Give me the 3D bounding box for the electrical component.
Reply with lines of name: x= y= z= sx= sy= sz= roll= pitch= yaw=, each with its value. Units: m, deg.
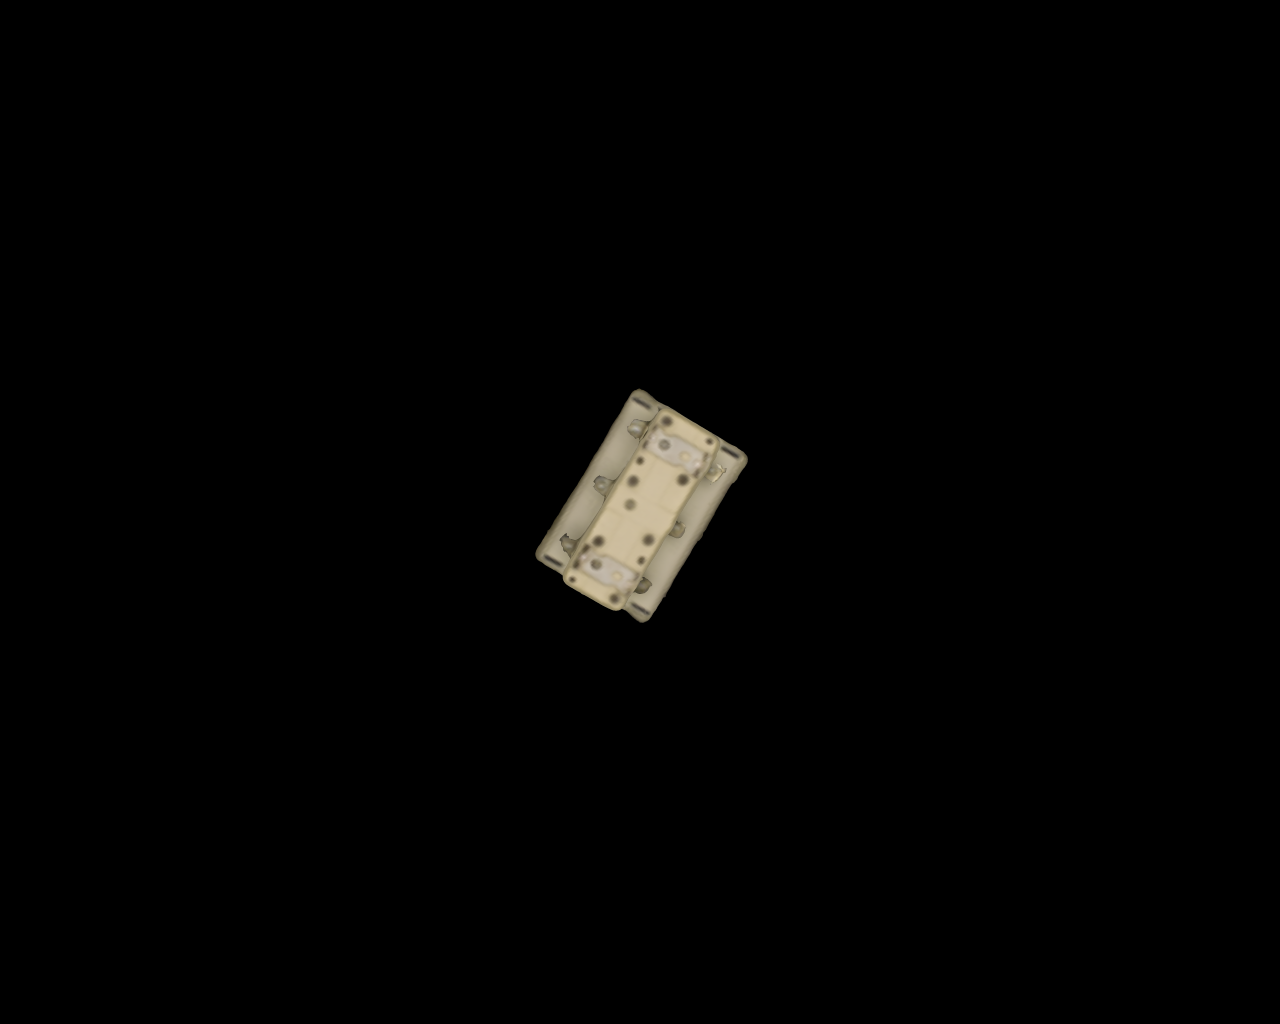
electrical component: x=0.001 y=-0.003 z=0.650 sx=0.079 sy=0.121 sz=0.063 roll=32 pitch=4 yaw=-2
